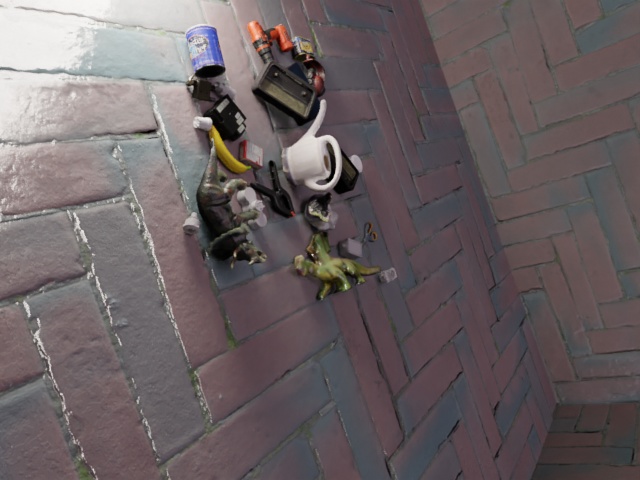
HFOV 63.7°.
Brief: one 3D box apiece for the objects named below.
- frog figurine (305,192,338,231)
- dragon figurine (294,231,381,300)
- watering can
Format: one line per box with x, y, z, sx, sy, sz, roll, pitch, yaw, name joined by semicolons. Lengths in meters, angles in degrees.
0.006;-0.098;1.956;0.157;0.123;0.139;77;-1;-70;frog figurine
0.056;0.074;1.910;0.414;0.120;0.244;-21;84;-47;dragon figurine
-0.036;-0.330;1.886;0.103;0.223;0.352;32;47;-67;watering can
